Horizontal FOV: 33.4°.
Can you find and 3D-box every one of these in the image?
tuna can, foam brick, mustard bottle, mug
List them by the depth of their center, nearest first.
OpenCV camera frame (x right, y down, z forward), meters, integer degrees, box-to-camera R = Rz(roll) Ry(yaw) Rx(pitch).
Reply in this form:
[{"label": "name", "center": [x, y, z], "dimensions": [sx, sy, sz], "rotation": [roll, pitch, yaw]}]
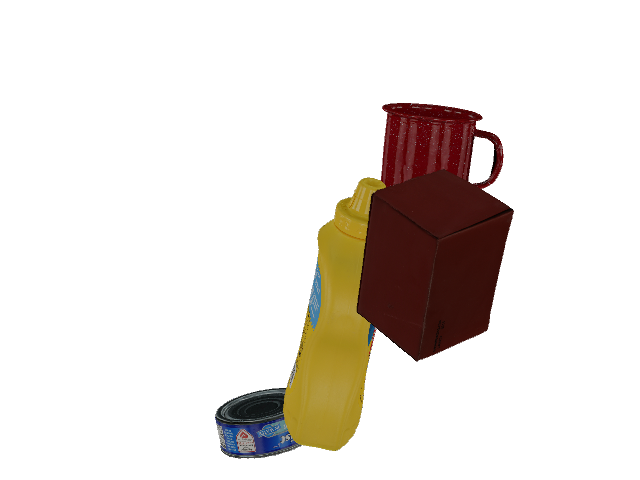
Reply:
[{"label": "foam brick", "center": [0.057, 0.012, 0.546], "dimensions": [0.052, 0.078, 0.051], "rotation": [-18, 41, -33]}, {"label": "mustard bottle", "center": [0.017, 0.045, 0.748], "dimensions": [0.058, 0.192, 0.096], "rotation": [12, 27, 1]}, {"label": "tuna can", "center": [-0.049, 0.160, 0.944], "dimensions": [0.086, 0.034, 0.086], "rotation": [-10, 10, 2]}, {"label": "mug", "center": [0.111, -0.079, 0.992], "dimensions": [0.117, 0.081, 0.093], "rotation": [9, 15, 14]}]
